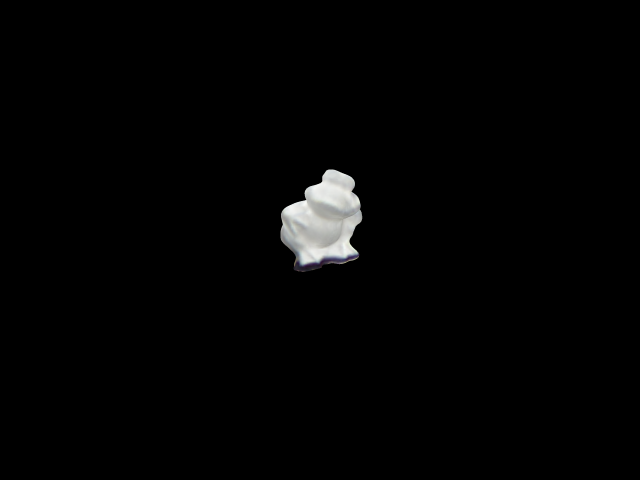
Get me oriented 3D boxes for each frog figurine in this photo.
[{"bbox_3d":[0.003,-0.043,0.850,0.137,0.157,0.125,-1,21,-3],"label":"frog figurine"}]
